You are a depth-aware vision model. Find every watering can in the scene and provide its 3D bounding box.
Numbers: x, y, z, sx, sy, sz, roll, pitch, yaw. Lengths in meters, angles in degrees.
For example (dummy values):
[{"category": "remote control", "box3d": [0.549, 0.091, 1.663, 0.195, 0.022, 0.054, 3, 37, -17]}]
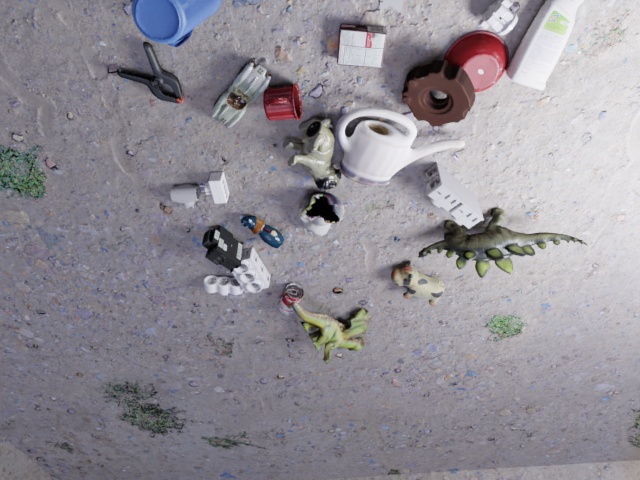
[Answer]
[{"category": "watering can", "box3d": [0.196, -0.238, 1.392, 0.347, 0.106, 0.219, 15, 132, -14]}]

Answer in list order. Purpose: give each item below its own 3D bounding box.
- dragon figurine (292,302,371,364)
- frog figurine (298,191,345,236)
[{"category": "dragon figurine", "box3d": [0.067, 0.313, 1.905, 0.243, 0.125, 0.401, -27, 133, -3]}, {"category": "frog figurine", "box3d": [0.005, -0.079, 1.564, 0.137, 0.124, 0.158, -9, 168, -1]}]
